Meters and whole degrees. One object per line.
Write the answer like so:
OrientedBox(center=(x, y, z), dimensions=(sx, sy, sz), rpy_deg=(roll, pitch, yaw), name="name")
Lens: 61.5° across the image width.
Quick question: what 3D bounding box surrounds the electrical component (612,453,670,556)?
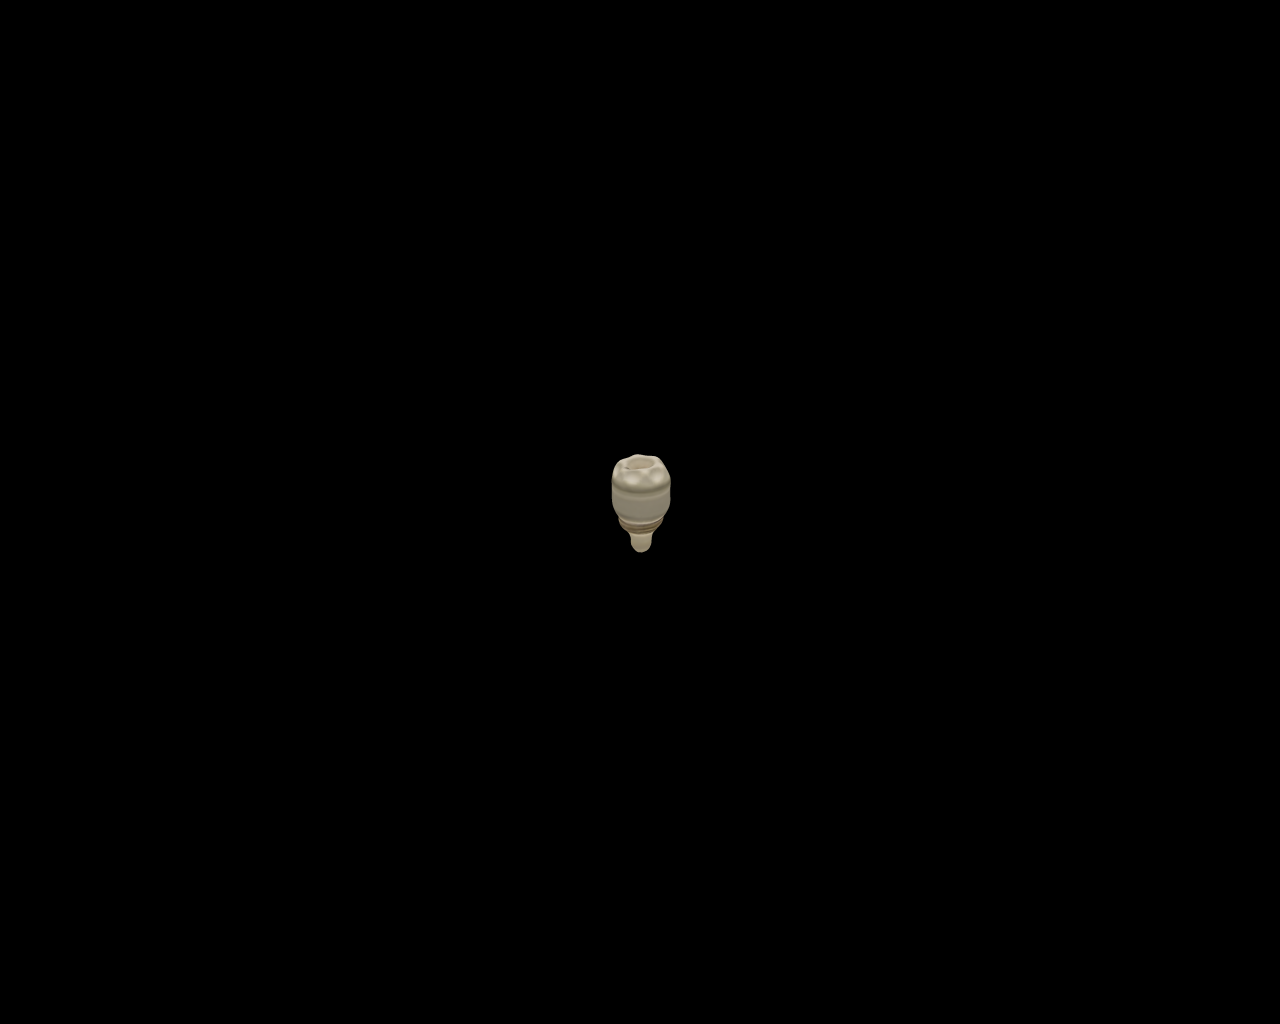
OrientedBox(center=(0.001, -0.003, 0.650), dimensions=(0.035, 0.061, 0.035), rpy_deg=(0, 27, 0), name="electrical component")
